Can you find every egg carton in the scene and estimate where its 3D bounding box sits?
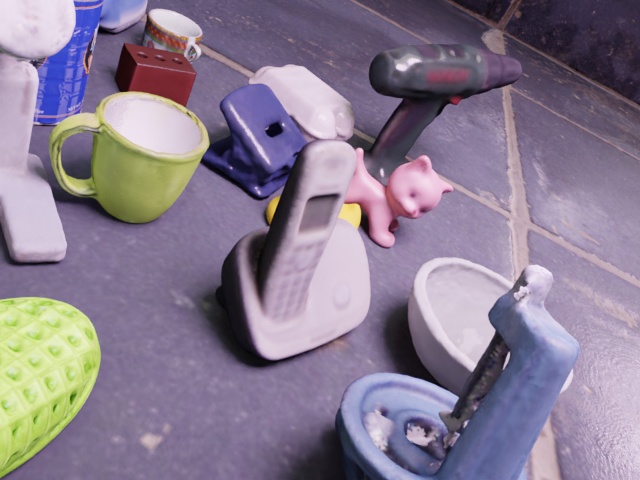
[{"bbox_3d":[-0.025,-0.183,0.792,0.150,0.069,0.107,41,35,16],"label":"egg carton"}]

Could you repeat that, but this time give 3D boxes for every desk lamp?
[{"bbox_3d":[-0.238,-0.125,0.424,0.118,0.213,0.202,-3,45,-39],"label":"desk lamp"}]

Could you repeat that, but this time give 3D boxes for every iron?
[{"bbox_3d":[-0.294,-0.395,0.805,0.119,0.141,0.258,25,34,-7],"label":"iron"}]

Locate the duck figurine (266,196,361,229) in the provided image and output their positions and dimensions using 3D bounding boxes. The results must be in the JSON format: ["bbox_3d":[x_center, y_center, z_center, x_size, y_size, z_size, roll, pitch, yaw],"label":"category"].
[{"bbox_3d":[0.004,-0.044,0.615,0.105,0.086,0.077,11,38,-26],"label":"duck figurine"}]

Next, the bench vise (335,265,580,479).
[{"bbox_3d":[0.091,0.135,0.322,0.122,0.219,0.207,2,42,-35],"label":"bench vise"}]

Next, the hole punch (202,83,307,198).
[{"bbox_3d":[-0.064,-0.116,0.655,0.101,0.091,0.109,33,34,6],"label":"hole punch"}]

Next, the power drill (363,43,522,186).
[{"bbox_3d":[0.146,-0.173,0.781,0.230,0.208,0.075,0,43,-37],"label":"power drill"}]

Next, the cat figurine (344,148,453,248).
[{"bbox_3d":[0.084,-0.060,0.667,0.128,0.117,0.067,28,33,-2],"label":"cat figurine"}]

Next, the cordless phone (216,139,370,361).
[{"bbox_3d":[0.004,0.002,0.464,0.148,0.185,0.094,-15,53,-47],"label":"cordless phone"}]

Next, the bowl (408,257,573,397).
[{"bbox_3d":[0.147,0.098,0.544,0.168,0.074,0.167,20,35,-14],"label":"bowl"}]
